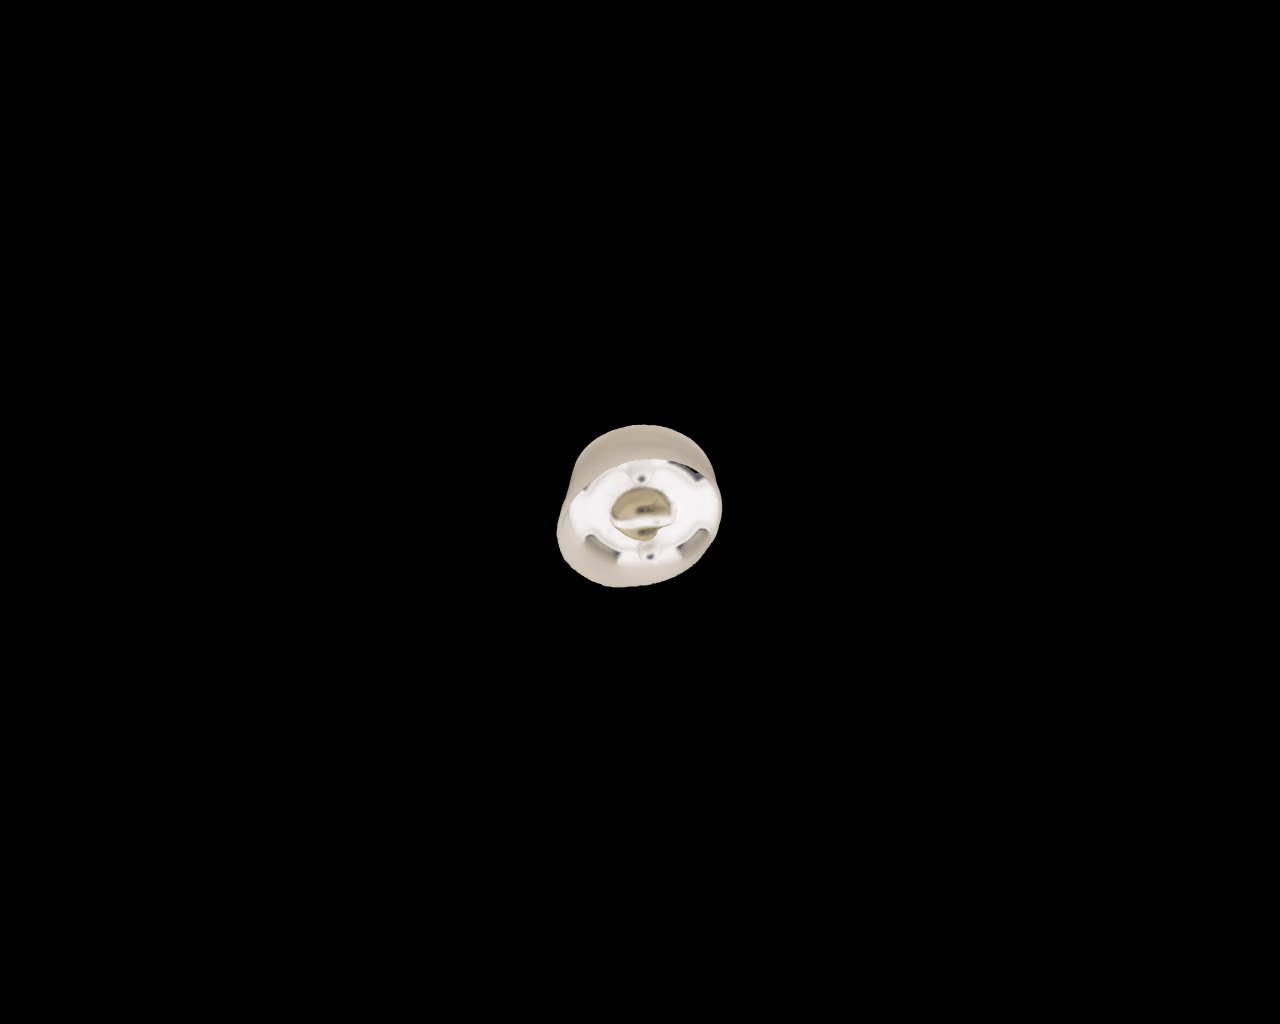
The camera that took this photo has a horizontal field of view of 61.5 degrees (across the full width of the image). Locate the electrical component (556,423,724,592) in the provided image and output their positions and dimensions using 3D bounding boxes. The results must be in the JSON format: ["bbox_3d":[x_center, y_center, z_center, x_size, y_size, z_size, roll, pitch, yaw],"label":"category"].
[{"bbox_3d":[0.001,-0.003,0.650,0.099,0.099,0.064,0,39,0],"label":"electrical component"}]
